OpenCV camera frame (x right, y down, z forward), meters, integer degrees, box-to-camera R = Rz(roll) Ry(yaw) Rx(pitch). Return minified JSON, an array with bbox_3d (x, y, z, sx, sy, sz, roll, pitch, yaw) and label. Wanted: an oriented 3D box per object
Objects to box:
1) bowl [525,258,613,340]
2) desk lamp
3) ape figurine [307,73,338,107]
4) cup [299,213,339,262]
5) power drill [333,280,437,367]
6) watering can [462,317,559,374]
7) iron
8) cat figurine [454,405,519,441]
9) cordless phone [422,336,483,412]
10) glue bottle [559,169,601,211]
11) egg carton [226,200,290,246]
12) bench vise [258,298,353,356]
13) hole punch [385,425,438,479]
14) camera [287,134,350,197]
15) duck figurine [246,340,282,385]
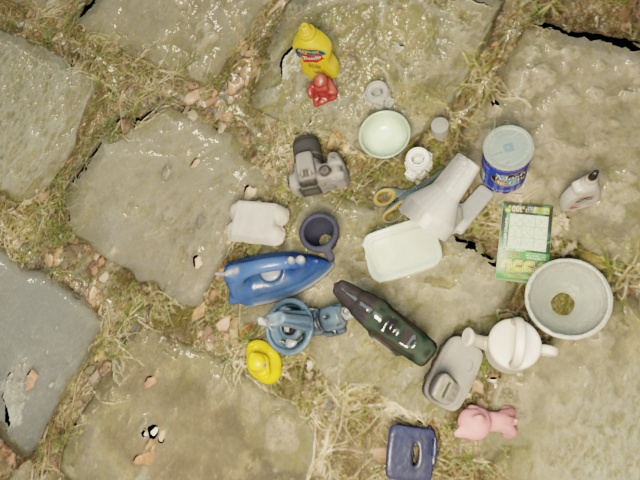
[{"bbox_3d":[0.501,0.126,1.172,0.167,0.167,0.075,0,-16,13],"label":"bowl"},{"bbox_3d":[0.269,-0.084,1.210,0.117,0.203,0.214,38,-5,20],"label":"desk lamp"},{"bbox_3d":[0.006,-0.380,1.420,0.077,0.076,0.092,23,-10,18],"label":"ape figurine"},{"bbox_3d":[0.012,0.005,1.305,0.091,0.117,0.095,-27,-20,4],"label":"cup"},{"bbox_3d":[0.133,0.174,1.168,0.229,0.076,0.209,34,-6,19],"label":"power drill"},{"bbox_3d":[0.369,0.205,1.114,0.172,0.101,0.194,-15,-19,8],"label":"watering can"},{"bbox_3d":[-0.104,0.067,1.288,0.258,0.118,0.142,-14,-19,8],"label":"iron"},{"bbox_3d":[0.325,0.357,1.120,0.127,0.067,0.118,-5,-17,11],"label":"cat figurine"},{"bbox_3d":[0.259,0.259,1.128,0.094,0.148,0.185,23,-10,18],"label":"cordless phone"},{"bbox_3d":[0.545,-0.107,1.177,0.078,0.037,0.173,-17,-19,8],"label":"glue bottle"},{"bbox_3d":[-0.148,-0.040,1.367,0.150,0.107,0.069,5,-15,14],"label":"egg carton"},{"bbox_3d":[-0.038,0.161,1.204,0.207,0.121,0.220,-32,-20,2],"label":"bench vise"},{"bbox_3d":[0.183,0.425,1.146,0.101,0.109,0.091,3,-15,14],"label":"hole punch"},{"bbox_3d":[-0.012,-0.187,1.363,0.143,0.137,0.101,-12,-18,9],"label":"camera"},{"bbox_3d":[-0.134,0.267,1.266,0.077,0.104,0.086,-31,-20,2],"label":"duck figurine"}]
